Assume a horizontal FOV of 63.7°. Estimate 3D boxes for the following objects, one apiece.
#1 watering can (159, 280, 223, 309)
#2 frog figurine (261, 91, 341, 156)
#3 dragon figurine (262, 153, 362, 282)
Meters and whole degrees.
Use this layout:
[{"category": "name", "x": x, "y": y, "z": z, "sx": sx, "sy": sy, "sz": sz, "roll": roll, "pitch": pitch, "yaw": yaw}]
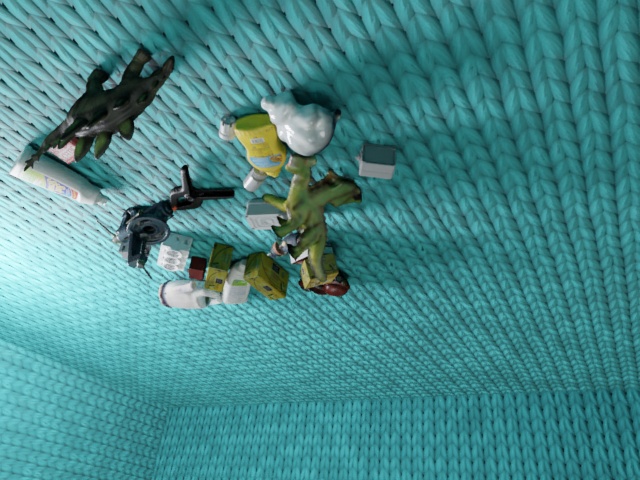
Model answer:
[{"category": "watering can", "x": -0.483, "y": 0.190, "z": 1.878, "sx": 0.224, "sy": 0.105, "sz": 0.342, "roll": 0, "pitch": 162, "yaw": 8}, {"category": "frog figurine", "x": -0.050, "y": -0.255, "z": 1.111, "sx": 0.158, "sy": 0.124, "sz": 0.137, "roll": 18, "pitch": 167, "yaw": -37}, {"category": "dragon figurine", "x": 0.004, "y": -0.068, "z": 1.353, "sx": 0.242, "sy": 0.125, "sz": 0.403, "roll": -31, "pitch": 128, "yaw": 8}]
